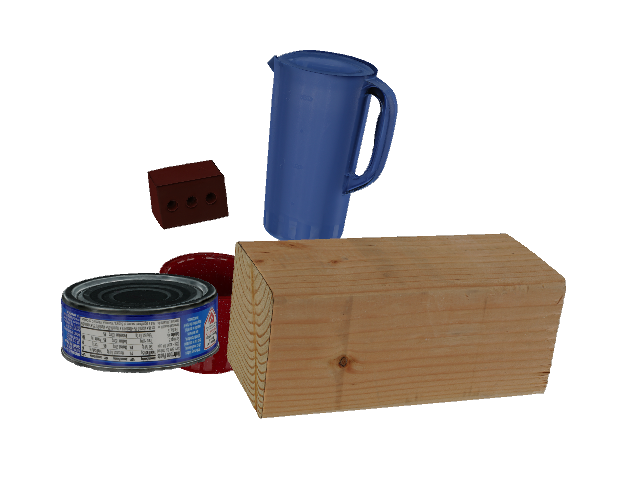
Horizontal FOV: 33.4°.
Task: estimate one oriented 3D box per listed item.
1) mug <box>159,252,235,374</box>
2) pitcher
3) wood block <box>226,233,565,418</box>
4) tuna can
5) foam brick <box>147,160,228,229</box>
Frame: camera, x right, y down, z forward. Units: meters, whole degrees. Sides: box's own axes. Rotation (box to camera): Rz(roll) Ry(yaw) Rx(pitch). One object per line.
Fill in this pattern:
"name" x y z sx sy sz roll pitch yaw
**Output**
"mug" -0.089 0.070 0.956 0.117 0.081 0.093 15 25 20
"pitcher" 0.001 -0.117 1.383 0.144 0.243 0.149 1 23 -17
"wood block" 0.050 0.054 0.727 0.205 0.091 0.090 -2 22 -20
"tuna can" -0.098 0.043 0.582 0.086 0.034 0.086 1 11 0
"foam brick" -0.149 -0.052 1.191 0.078 0.053 0.051 -13 29 -15
